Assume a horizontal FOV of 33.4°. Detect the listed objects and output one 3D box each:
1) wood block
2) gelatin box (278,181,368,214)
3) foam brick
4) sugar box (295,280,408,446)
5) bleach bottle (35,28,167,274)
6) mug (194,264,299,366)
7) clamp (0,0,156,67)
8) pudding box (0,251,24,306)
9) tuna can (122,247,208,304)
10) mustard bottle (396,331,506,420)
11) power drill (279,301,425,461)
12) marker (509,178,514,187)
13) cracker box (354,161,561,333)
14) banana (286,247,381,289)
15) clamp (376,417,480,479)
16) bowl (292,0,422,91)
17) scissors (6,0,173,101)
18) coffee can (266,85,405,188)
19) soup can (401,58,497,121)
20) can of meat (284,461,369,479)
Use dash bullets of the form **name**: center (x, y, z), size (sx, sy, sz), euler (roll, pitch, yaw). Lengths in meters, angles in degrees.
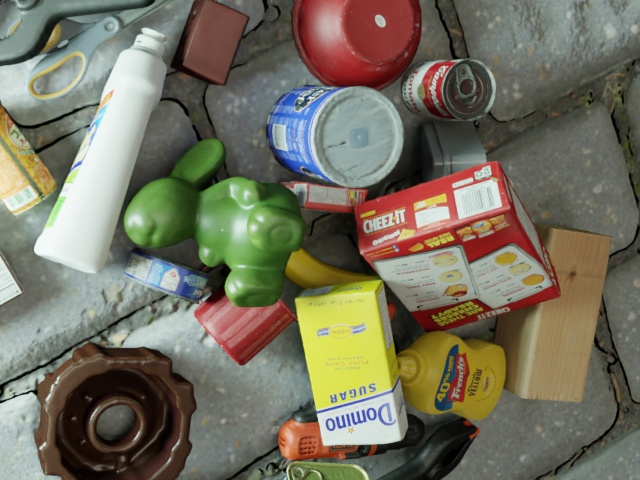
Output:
- **wood block**: center (0.281, 0.086, 1.311), size (0.090, 0.090, 0.206), euler (7, 96, -22)
- **gelatin box**: center (0.000, -0.047, 1.173), size (0.073, 0.089, 0.030), euler (6, 91, -23)
- **foam brick**: center (-0.116, -0.207, 1.119), size (0.051, 0.053, 0.078), euler (19, 89, -24)
- **sugar box**: center (0.035, 0.135, 1.156), size (0.093, 0.048, 0.176), euler (-7, 103, 18)
- **bleach bottle**: center (-0.212, -0.093, 1.083), size (0.068, 0.103, 0.251), euler (22, 81, -19)
- **mug**: center (-0.091, 0.073, 1.162), size (0.081, 0.093, 0.117), euler (-42, 81, -6)
- **clamp**: center (-0.271, -0.231, 1.033), size (0.164, 0.036, 0.210), euler (43, 91, 5)
- **pudding box**: center (-0.362, 0.027, 1.063), size (0.090, 0.039, 0.113), euler (-31, 111, -16)
- **tuna can**: center (-0.161, 0.037, 1.121), size (0.086, 0.086, 0.034), euler (21, 87, -24)
- **mustard bottle**: center (0.144, 0.156, 1.243), size (0.191, 0.058, 0.096), euler (17, 91, -48)
- **power drill**: center (0.044, 0.163, 1.242), size (0.184, 0.057, 0.188), euler (-1, 98, -25)
- **marker**: center (0.179, -0.045, 1.285), size (0.121, 0.020, 0.020), euler (-24, 107, -17)
- **cracker box**: center (0.154, 0.013, 1.169), size (0.164, 0.072, 0.213), euler (-18, 146, 18)
- **banana**: center (-0.014, 0.019, 1.204), size (0.197, 0.037, 0.069), euler (28, 91, -19)
- **clamp**: center (0.123, 0.274, 1.283), size (0.171, 0.039, 0.120), euler (-47, 151, -13)
- **bowl**: center (0.053, -0.241, 1.183), size (0.161, 0.055, 0.162), euler (-4, 100, -22)
- **scissors**: center (-0.227, -0.224, 1.065), size (0.202, 0.016, 0.096), euler (-43, 103, 4)
- **coffee can**: center (0.013, -0.113, 1.139), size (0.102, 0.140, 0.103), euler (-4, 100, -22)
- **soup can**: center (0.144, -0.170, 1.205), size (0.068, 0.102, 0.068), euler (-4, 100, -22)
- **can of meat**: center (-0.003, 0.303, 1.227), size (0.102, 0.057, 0.084), euler (8, 131, -23)
